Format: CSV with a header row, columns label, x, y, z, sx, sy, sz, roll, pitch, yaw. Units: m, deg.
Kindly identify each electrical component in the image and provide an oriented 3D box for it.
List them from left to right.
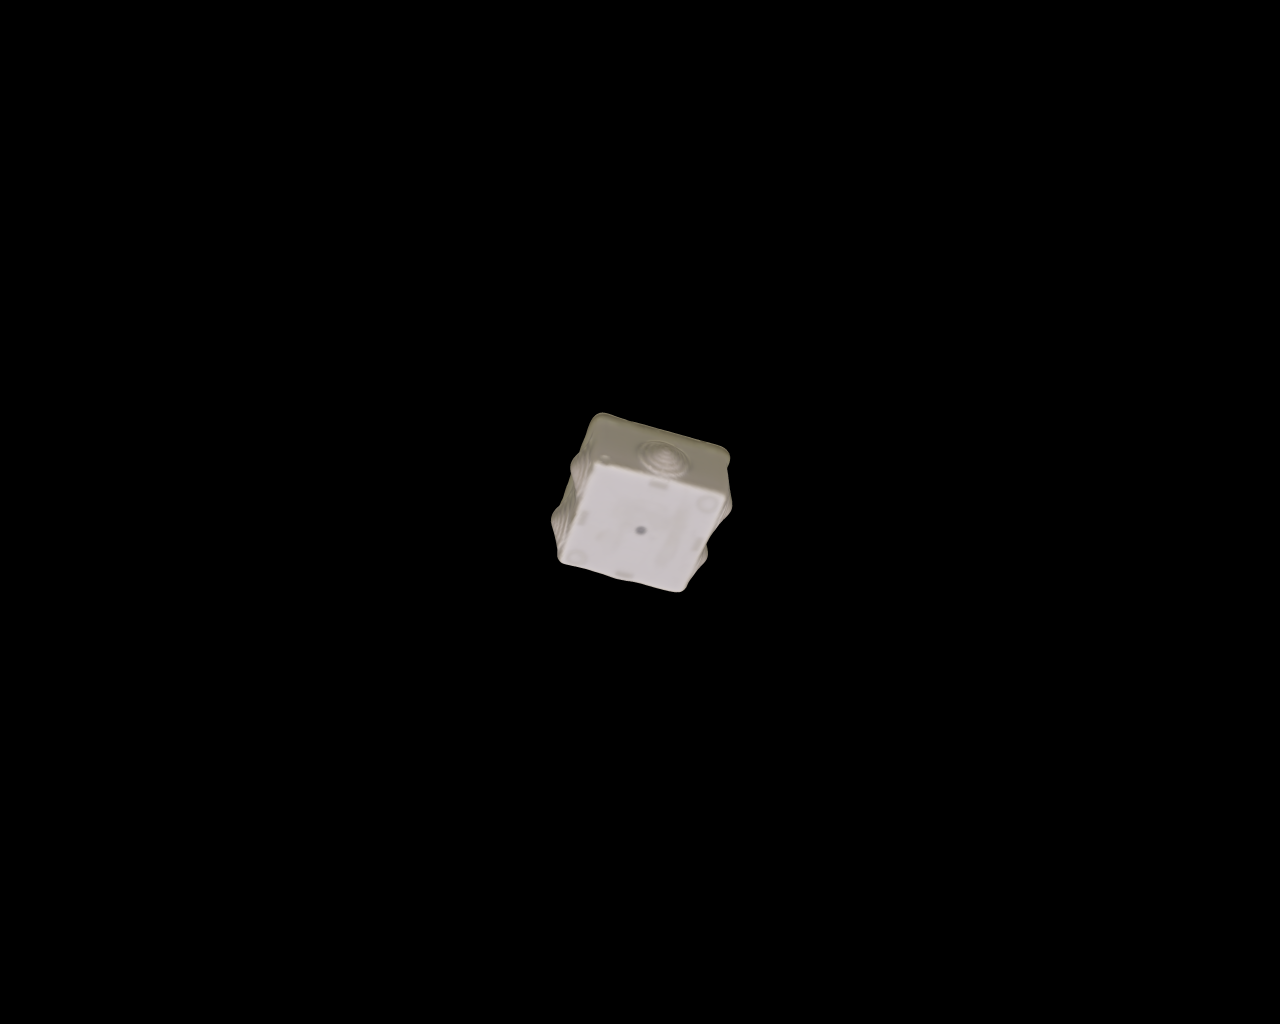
label,x,y,z,sx,sy,sz,roll,pitch,yaw
electrical component,0.001,-0.003,0.650,0.100,0.099,0.048,15,36,-11
